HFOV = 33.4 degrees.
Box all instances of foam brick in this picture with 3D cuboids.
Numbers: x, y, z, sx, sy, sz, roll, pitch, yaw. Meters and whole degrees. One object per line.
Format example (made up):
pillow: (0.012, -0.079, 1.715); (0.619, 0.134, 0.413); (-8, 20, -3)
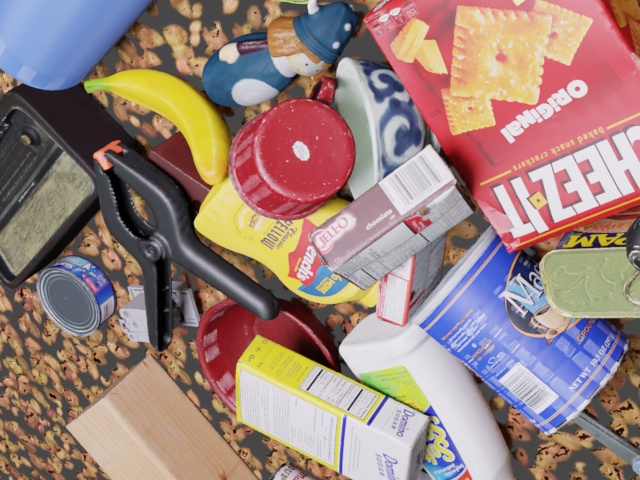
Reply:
foam brick: (-0.116, -0.053, 0.981); (0.078, 0.051, 0.053); (34, 131, 10)

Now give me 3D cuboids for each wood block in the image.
wood block: (-0.165, 0.242, 1.169); (0.206, 0.090, 0.090); (50, 131, -3)

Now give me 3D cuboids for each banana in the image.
banana: (-0.124, -0.106, 0.927); (0.198, 0.069, 0.037); (35, 155, 37)

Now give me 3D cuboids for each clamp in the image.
clamp: (-0.148, 0.010, 0.980); (0.165, 0.036, 0.210); (-28, 101, 39)

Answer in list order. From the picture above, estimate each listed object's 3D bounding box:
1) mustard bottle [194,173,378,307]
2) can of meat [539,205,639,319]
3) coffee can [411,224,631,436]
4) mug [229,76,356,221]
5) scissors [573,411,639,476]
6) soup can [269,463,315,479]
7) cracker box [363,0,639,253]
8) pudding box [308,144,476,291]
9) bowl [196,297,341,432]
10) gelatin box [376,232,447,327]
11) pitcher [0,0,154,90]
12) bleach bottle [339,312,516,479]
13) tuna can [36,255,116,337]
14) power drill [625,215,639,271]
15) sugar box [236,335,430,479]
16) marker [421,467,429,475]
mustard bottle: (-0.006, 0.001, 0.922); (0.191, 0.058, 0.096); (34, 116, -11)
can of meat: (0.224, 0.012, 0.781); (0.102, 0.083, 0.057); (-3, 116, 34)
coffee can: (0.158, 0.071, 0.848); (0.140, 0.102, 0.103); (40, 132, 4)
mug: (-0.015, -0.075, 0.837); (0.093, 0.117, 0.082); (28, 170, -10)
scissors: (0.292, 0.187, 0.892); (0.202, 0.016, 0.096); (48, 130, -2)
soup can: (-0.010, 0.287, 1.113); (0.102, 0.068, 0.069); (28, 129, 16)
cracker box: (0.154, -0.113, 0.757); (0.164, 0.072, 0.213); (-24, 104, 41)
pudding box: (0.055, -0.013, 0.791); (0.113, 0.090, 0.039); (-35, 71, 8)
bowl: (-0.039, 0.112, 1.031); (0.162, 0.055, 0.162); (16, 126, 24)
gelatin box: (0.077, 0.017, 0.886); (0.030, 0.073, 0.089); (20, 128, 22)
pitcher: (-0.191, -0.238, 0.875); (0.145, 0.149, 0.243); (38, 136, -14)
bleach bottle: (0.122, 0.175, 0.958); (0.103, 0.068, 0.251); (-17, 111, 51)
tuna can: (-0.263, 0.060, 1.157); (0.086, 0.033, 0.086); (16, 125, 24)
power drill: (0.284, 0.012, 0.692); (0.057, 0.184, 0.187); (5, 132, 56)
sugar box: (0.009, 0.160, 0.955); (0.176, 0.048, 0.093); (22, 139, 18)
marker: (0.069, 0.200, 1.018); (0.121, 0.020, 0.020); (24, 131, -6)
